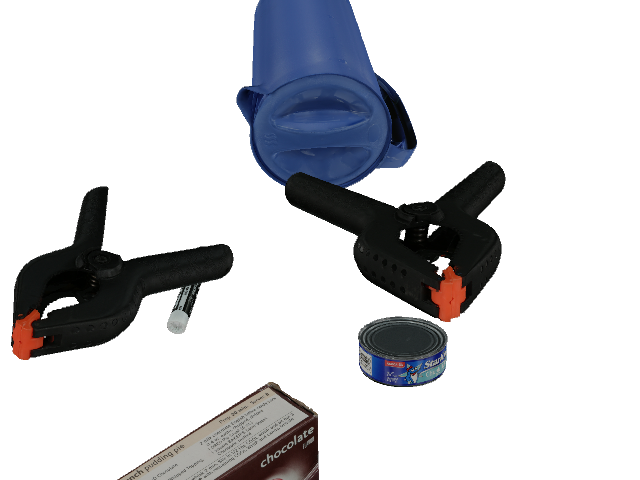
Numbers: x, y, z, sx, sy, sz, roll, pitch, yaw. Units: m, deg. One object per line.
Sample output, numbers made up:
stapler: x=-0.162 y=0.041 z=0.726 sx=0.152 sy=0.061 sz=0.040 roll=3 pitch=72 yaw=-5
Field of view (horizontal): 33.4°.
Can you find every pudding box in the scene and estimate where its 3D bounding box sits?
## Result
pudding box: x=-0.051 y=0.131 z=0.497 sx=0.039 sy=0.090 sz=0.113 roll=30 pitch=47 yaw=35

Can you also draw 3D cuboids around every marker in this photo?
marker: x=-0.132 y=0.047 z=1.084 sx=0.020 sy=0.020 sz=0.121 roll=0 pitch=38 yaw=11

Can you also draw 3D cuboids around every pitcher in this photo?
pitcher: x=0.001 y=-0.165 z=1.077 sx=0.145 sy=0.149 sz=0.243 roll=-18 pitch=39 yaw=9

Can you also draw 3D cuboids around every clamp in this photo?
clamp: x=-0.152 y=0.018 z=0.711 sx=0.120 sy=0.039 sz=0.171 roll=26 pitch=33 yaw=25
clamp: x=0.055 y=-0.007 z=0.718 sx=0.164 sy=0.036 sz=0.210 roll=-2 pitch=25 yaw=2

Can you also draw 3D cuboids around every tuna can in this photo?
tuna can: x=0.079 y=0.107 z=1.029 sx=0.086 sy=0.034 sz=0.086 roll=-1 pitch=22 yaw=0
